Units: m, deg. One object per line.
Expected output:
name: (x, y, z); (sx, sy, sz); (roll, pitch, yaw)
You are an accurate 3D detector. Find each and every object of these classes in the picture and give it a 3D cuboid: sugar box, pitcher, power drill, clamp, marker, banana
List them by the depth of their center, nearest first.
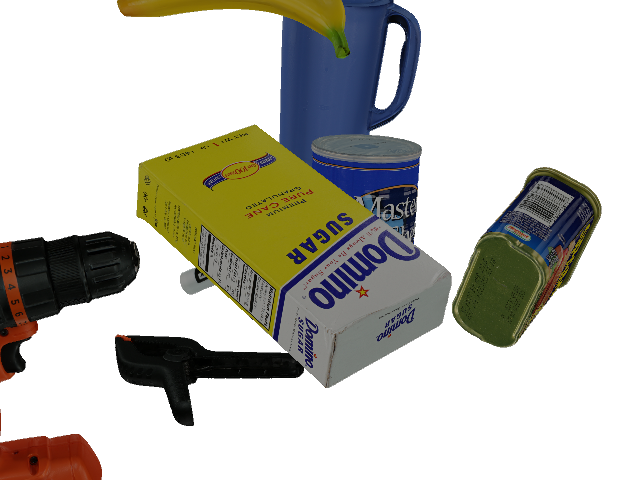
sugar box: (-0.019, 0.001, 0.613); (0.093, 0.048, 0.176); (-25, 47, -36)
power drill: (-0.196, 0.088, 0.693); (0.184, 0.188, 0.057); (-11, 27, -9)
marker: (-0.055, 0.013, 0.813); (0.121, 0.020, 0.020); (-23, -10, 26)
banana: (-0.061, -0.191, 0.840); (0.198, 0.069, 0.037); (12, -40, 17)
clamp: (-0.145, 0.133, 1.085); (0.210, 0.036, 0.164); (9, 18, 34)
pitcher: (0.021, -0.188, 1.308); (0.144, 0.243, 0.149); (-9, 29, -27)

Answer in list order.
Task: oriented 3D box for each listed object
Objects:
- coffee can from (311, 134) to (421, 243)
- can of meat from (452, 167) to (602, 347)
coffee can: (0.040, -0.022, 1.011); (0.103, 0.140, 0.103); (2, 16, -1)
can of meat: (0.140, 0.014, 0.733); (0.057, 0.102, 0.083); (32, 49, 18)
